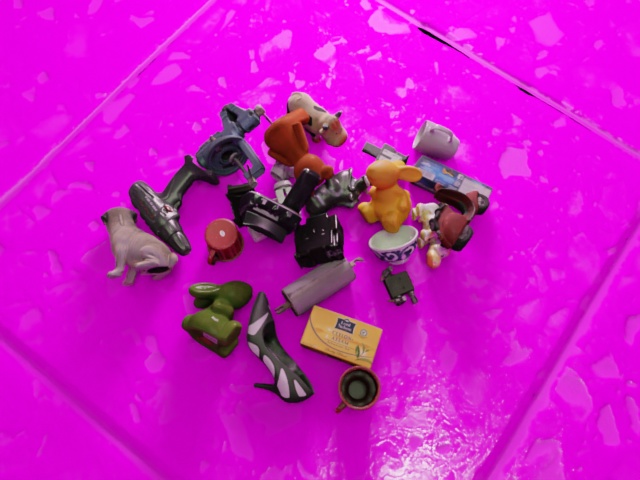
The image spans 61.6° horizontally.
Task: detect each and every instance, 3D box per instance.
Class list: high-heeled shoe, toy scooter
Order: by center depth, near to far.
[{"bbox_3d":[-0.084,0.240,1.214,0.145,0.086,0.248,-1,87,15],"label":"high-heeled shoe"},{"bbox_3d":[0.314,-0.066,1.278,0.135,0.075,0.184,34,62,4],"label":"toy scooter"}]

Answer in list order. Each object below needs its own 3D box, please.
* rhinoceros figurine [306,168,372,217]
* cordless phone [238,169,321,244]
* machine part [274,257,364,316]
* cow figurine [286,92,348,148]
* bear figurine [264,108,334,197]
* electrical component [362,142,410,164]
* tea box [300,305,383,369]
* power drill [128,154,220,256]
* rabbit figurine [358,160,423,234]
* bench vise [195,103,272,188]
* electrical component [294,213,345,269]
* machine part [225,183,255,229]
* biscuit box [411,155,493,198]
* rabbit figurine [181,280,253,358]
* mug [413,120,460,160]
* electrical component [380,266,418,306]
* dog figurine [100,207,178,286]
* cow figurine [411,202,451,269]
[{"bbox_3d":[0.046,-0.124,1.354,0.190,0.073,0.112,-28,73,-10],"label":"rhinoceros figurine"},{"bbox_3d":[-0.093,-0.099,1.248,0.146,0.089,0.184,27,111,-18],"label":"cordless phone"},{"bbox_3d":[-0.003,0.105,1.274,0.243,0.079,0.079,-33,75,-11],"label":"machine part"},{"bbox_3d":[-0.006,-0.311,1.388,0.195,0.127,0.085,42,78,14],"label":"cow figurine"},{"bbox_3d":[-0.042,-0.211,1.311,0.196,0.120,0.132,47,31,2],"label":"bear figurine"},{"bbox_3d":[0.164,-0.208,1.398,0.119,0.047,0.075,24,72,7],"label":"electrical component"},{"bbox_3d":[0.048,0.227,1.239,0.170,0.068,0.098,17,72,5],"label":"tea box"},{"bbox_3d":[-0.346,-0.097,1.339,0.232,0.086,0.207,38,82,13],"label":"power drill"},{"bbox_3d":[0.170,-0.125,1.294,0.162,0.173,0.122,-38,41,-12],"label":"rabbit figurine"},{"bbox_3d":[-0.198,-0.227,1.348,0.224,0.128,0.241,-33,58,-4],"label":"bench vise"},{"bbox_3d":[-0.003,-0.004,1.291,0.115,0.058,0.134,-15,43,11],"label":"electrical component"},{"bbox_3d":[-0.195,-0.091,1.343,0.084,0.039,0.139,-3,51,-7],"label":"machine part"},{"bbox_3d":[0.331,-0.140,1.372,0.203,0.062,0.059,27,73,8],"label":"biscuit box"},{"bbox_3d":[-0.230,0.163,1.248,0.159,0.121,0.170,23,54,13],"label":"rabbit figurine"},{"bbox_3d":[0.311,-0.260,1.394,0.107,0.109,0.081,23,66,-8],"label":"mug"},{"bbox_3d":[0.187,0.111,1.293,0.078,0.045,0.102,-15,72,-5],"label":"electrical component"},{"bbox_3d":[-0.428,-0.004,1.278,0.172,0.121,0.190,-9,70,-6],"label":"dog figurine"},{"bbox_3d":[0.290,-0.012,1.329,0.098,0.068,0.167,-7,73,-11],"label":"cow figurine"}]
